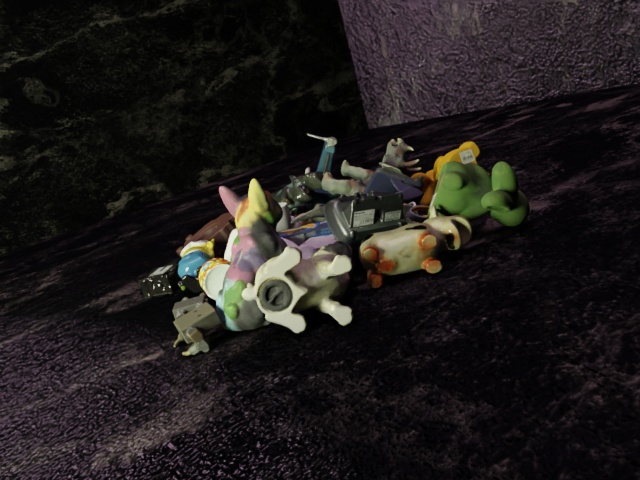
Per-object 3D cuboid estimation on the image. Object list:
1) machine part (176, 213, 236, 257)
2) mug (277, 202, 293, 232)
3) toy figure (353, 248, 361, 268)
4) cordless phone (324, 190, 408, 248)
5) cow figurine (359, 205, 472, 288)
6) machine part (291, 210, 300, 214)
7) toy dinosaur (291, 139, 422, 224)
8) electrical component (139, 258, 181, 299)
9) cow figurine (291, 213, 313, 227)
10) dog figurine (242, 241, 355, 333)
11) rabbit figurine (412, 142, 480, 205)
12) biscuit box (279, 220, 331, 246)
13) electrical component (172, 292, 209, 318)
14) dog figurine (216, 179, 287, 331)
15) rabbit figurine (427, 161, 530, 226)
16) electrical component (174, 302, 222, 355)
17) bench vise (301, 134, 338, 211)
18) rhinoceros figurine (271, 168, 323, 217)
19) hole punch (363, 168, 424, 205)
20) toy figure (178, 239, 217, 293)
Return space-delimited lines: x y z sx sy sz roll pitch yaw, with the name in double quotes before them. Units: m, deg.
"machine part" -0.263 0.000 1.303 0.179 0.056 0.179 -30 20 12
"mug" -0.109 -0.019 1.214 0.110 0.107 0.081 -17 14 9
"toy figure" 0.081 0.016 0.993 0.154 0.057 0.064 -24 46 -36
"cordless phone" 0.060 -0.054 1.002 0.146 0.088 0.184 -10 20 -27
"cow figurine" 0.160 0.007 0.902 0.195 0.085 0.127 -16 21 1
"machine part" -0.172 -0.047 1.444 0.243 0.079 0.079 -16 14 -4
"toy dinosaur" 0.110 -0.104 1.296 0.192 0.131 0.405 14 40 26
"electrical component" -0.340 0.082 1.192 0.075 0.047 0.119 -12 14 11
"cow figurine" -0.103 -0.021 1.292 0.167 0.068 0.098 -13 20 21
"dog figurine" -0.026 0.058 0.839 0.172 0.121 0.190 9 8 -3
"rabbit figurine" 0.299 -0.138 1.288 0.162 0.121 0.173 -30 5 -16
"biscuit box" -0.002 -0.003 1.138 0.203 0.059 0.063 -13 15 9
"electrical component" -0.235 0.122 0.986 0.063 0.021 0.094 -16 14 -2
"dog figurine" -0.115 0.015 0.877 0.109 0.219 0.191 -9 15 35
"rabbit figurine" 0.296 -0.083 0.954 0.170 0.121 0.159 18 -14 5
"electrical component" -0.192 0.137 0.831 0.078 0.045 0.102 -32 22 -26
"bench vise" 0.008 -0.171 1.454 0.129 0.240 0.224 12 30 -1
"rhinoceros figurine" -0.066 -0.110 1.349 0.190 0.073 0.112 -26 36 35
"hole punch" 0.156 -0.082 1.164 0.116 0.142 0.092 15 56 -6
"toy figure" -0.257 0.060 1.133 0.082 0.089 0.180 -4 21 -12
